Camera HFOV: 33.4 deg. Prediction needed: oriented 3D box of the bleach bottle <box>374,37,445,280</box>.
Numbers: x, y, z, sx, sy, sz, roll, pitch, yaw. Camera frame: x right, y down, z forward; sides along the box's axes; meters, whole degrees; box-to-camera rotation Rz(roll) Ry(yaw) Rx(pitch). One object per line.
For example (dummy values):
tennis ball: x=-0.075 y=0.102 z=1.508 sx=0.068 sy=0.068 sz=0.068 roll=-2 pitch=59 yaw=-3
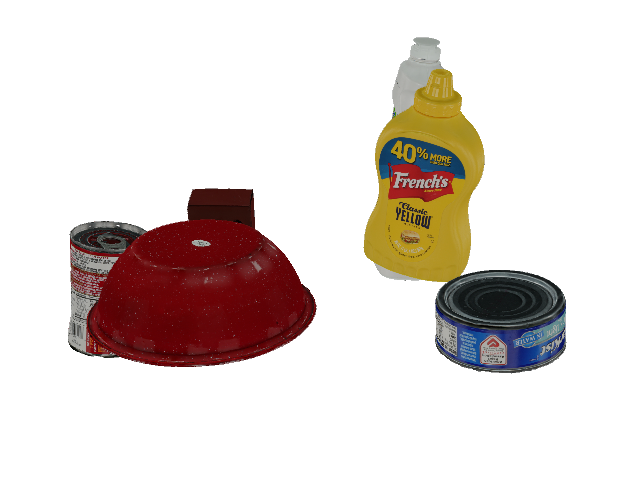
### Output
bleach bottle: x=0.100 y=-0.090 z=1.146 sx=0.068 sy=0.251 sz=0.102 roll=1 pitch=26 yaw=-8

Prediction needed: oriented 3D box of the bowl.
bowl: x=-0.084 y=0.027 z=0.744 sx=0.162 sy=0.055 sz=0.162 roll=-1 pitch=22 yaw=0

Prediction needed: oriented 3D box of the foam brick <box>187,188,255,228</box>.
foam brick: x=-0.120 y=-0.029 z=1.293 sx=0.078 sy=0.053 sz=0.051 roll=0 pitch=27 yaw=2

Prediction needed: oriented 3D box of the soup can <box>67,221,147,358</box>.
soup can: x=-0.184 y=0.043 z=0.925 sx=0.068 sy=0.102 sz=0.068 roll=6 pitch=20 yaw=-2

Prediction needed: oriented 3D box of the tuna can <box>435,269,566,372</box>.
tuna can: x=0.118 y=0.051 z=0.700 sx=0.086 sy=0.034 sz=0.086 roll=-4 pitch=23 yaw=1

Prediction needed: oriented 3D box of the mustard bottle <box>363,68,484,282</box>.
mustard bottle: x=0.095 y=-0.060 z=0.949 sx=0.096 sy=0.192 sz=0.058 roll=17 pitch=32 yaw=20
